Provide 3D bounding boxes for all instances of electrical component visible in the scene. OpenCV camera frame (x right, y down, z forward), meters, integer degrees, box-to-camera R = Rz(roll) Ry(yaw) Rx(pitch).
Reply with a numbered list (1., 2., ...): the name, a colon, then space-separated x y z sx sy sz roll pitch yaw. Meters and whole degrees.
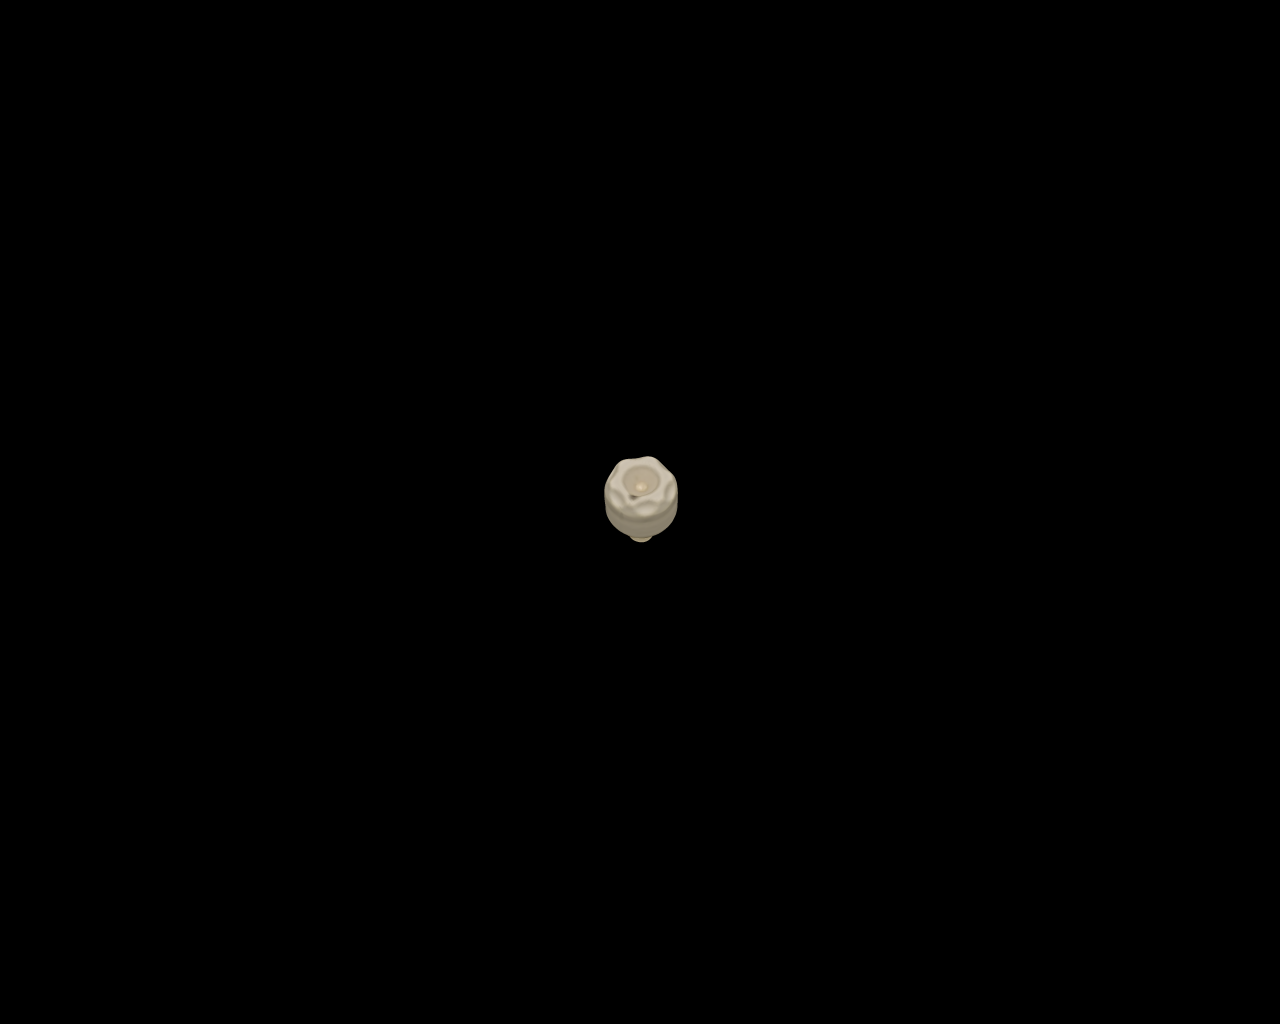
1. electrical component: 0.001 -0.003 0.650 0.043 0.043 0.062 0 -33 0
